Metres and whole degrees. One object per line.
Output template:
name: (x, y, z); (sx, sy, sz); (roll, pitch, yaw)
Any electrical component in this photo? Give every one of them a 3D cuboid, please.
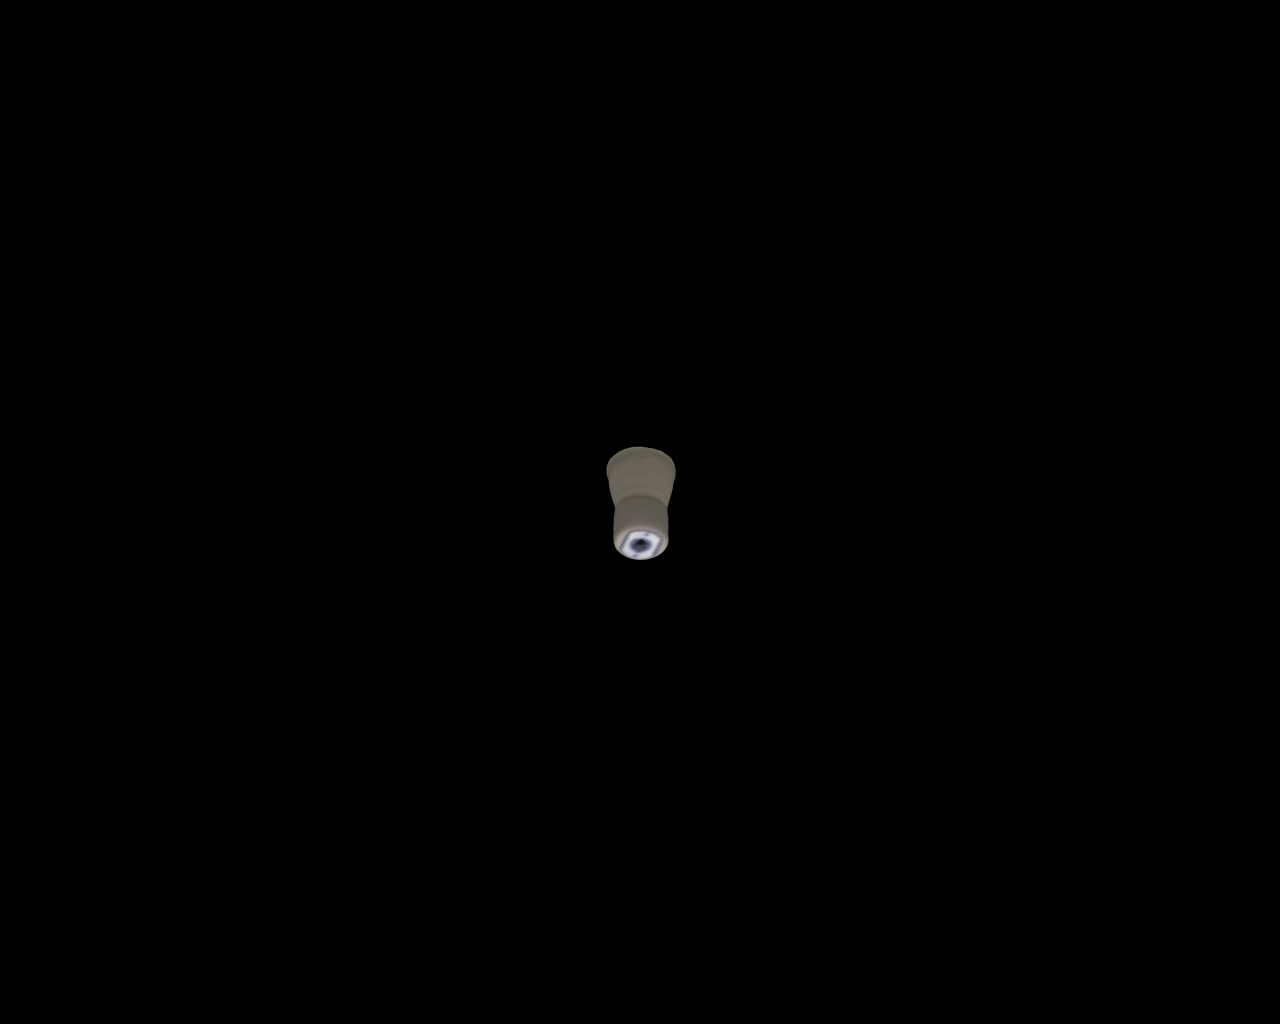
electrical component: (0.001, -0.003, 0.650); (0.044, 0.065, 0.044); (0, -42, 0)
